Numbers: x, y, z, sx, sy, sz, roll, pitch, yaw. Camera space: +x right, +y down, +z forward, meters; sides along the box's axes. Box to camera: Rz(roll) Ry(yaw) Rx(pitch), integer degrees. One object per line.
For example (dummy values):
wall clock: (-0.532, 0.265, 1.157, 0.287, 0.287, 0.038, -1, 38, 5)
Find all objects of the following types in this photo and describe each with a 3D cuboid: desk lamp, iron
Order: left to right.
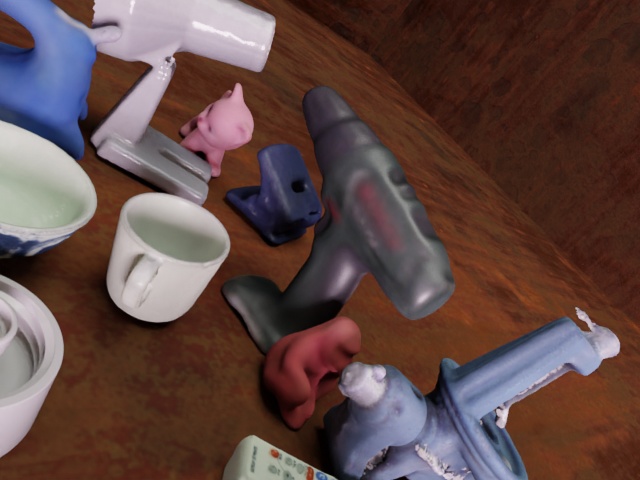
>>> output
iron: (-0.298, -0.170, 0.457, 0.259, 0.141, 0.118, 24, 28, -35)
desk lamp: (-0.157, -0.178, 0.599, 0.204, 0.213, 0.118, 30, 24, -23)

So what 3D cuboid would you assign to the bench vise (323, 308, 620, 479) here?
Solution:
bench vise: (0.123, 0.135, 0.454, 0.208, 0.219, 0.121, 17, 32, -44)

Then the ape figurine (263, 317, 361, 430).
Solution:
ape figurine: (-0.001, 0.102, 0.486, 0.078, 0.092, 0.076, 15, 33, -45)

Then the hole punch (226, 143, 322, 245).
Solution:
hole punch: (-0.042, -0.059, 0.718, 0.101, 0.091, 0.109, 44, 23, 9)

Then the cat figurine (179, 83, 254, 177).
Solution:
cat figurine: (-0.123, -0.146, 0.717, 0.067, 0.117, 0.127, 29, 25, -26)

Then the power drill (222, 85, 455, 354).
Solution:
power drill: (0.005, 0.002, 0.528, 0.229, 0.208, 0.076, 50, 25, 23)
